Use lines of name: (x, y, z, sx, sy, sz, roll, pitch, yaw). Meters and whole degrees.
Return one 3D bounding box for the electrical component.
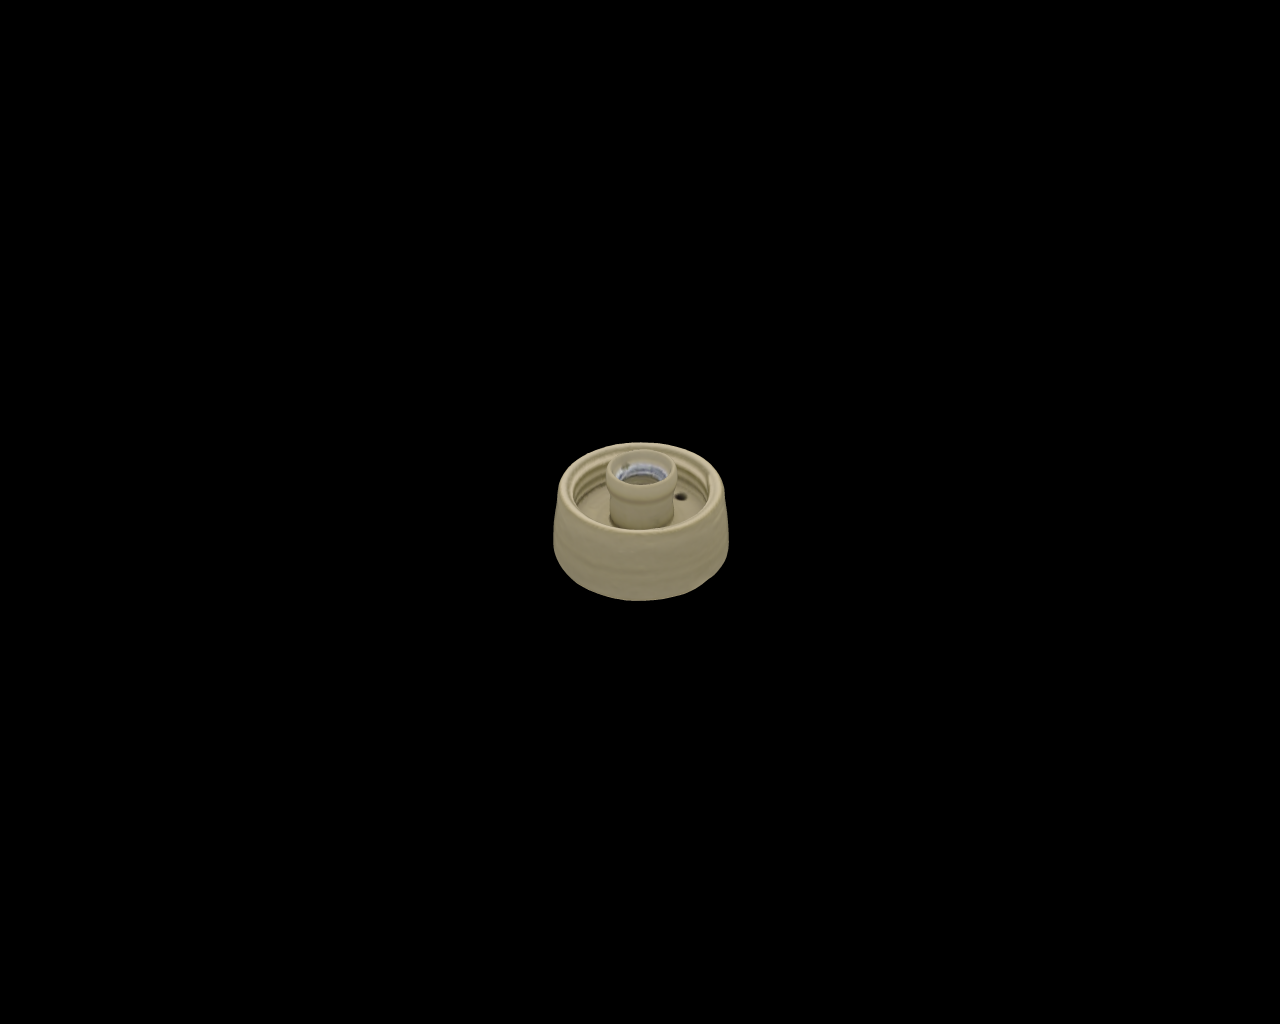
electrical component: (0.001, -0.003, 0.650, 0.108, 0.060, 0.108, 0, 35, 0)
